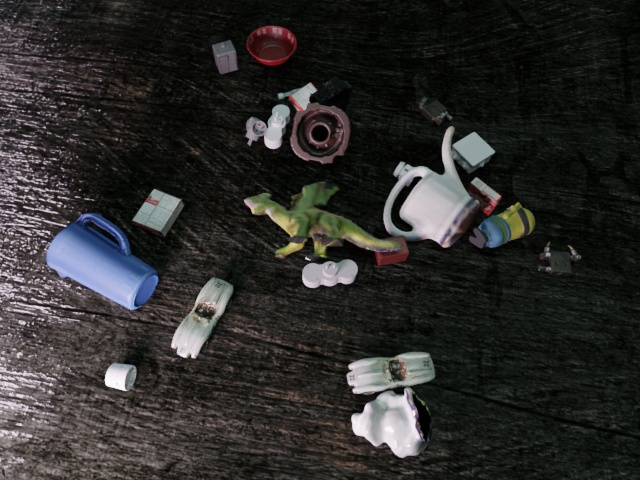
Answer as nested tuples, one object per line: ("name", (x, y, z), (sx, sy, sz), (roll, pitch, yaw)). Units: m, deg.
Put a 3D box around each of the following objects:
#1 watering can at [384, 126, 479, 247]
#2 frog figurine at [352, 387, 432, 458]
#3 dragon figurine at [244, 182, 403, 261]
("watering can", (0.324, -0.127, 1.370), (0.226, 0.103, 0.349), (36, 84, 18))
("frog figurine", (0.156, 0.401, 1.115), (0.158, 0.122, 0.139), (-29, 71, 23))
("dragon figurine", (0.004, -0.068, 1.349), (0.410, 0.119, 0.249), (2, 53, 1))
